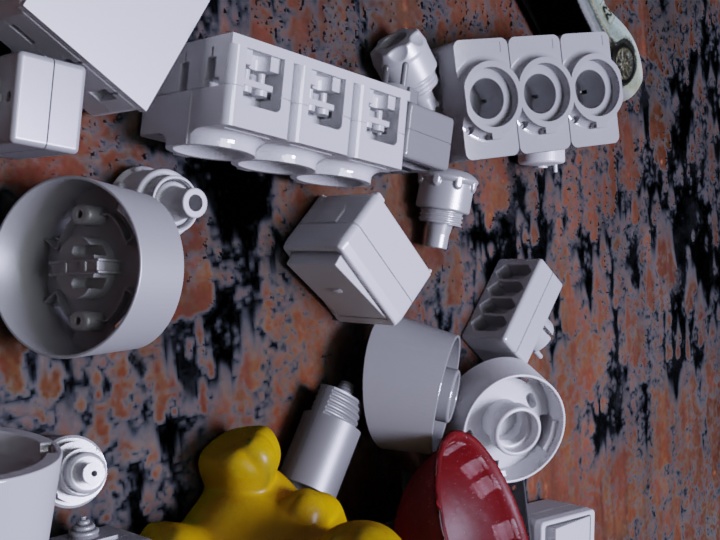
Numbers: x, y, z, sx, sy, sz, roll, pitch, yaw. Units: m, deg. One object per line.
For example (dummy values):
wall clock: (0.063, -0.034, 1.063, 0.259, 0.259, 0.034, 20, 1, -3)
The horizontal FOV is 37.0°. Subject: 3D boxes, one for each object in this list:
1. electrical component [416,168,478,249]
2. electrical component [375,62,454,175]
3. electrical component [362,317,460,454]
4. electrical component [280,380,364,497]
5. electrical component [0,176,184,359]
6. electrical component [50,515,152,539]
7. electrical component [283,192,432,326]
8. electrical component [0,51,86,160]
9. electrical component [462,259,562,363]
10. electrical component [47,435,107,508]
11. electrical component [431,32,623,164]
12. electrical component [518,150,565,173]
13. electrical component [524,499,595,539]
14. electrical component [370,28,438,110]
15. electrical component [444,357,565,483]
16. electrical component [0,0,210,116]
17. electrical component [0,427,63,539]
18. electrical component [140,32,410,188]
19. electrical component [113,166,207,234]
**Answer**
electrical component: (0.064, -0.048, 0.837, 0.048, 0.048, 0.062, 9, 91, -45)
electrical component: (0.021, -0.110, 0.763, 0.047, 0.083, 0.075, 13, 82, -44)
electrical component: (0.039, 0.086, 0.794, 0.099, 0.064, 0.099, 11, 90, -78)
electrical component: (-0.023, 0.116, 0.754, 0.043, 0.043, 0.081, 39, 64, -38)
electrical component: (-0.147, -0.001, 0.593, 0.064, 0.099, 0.099, 5, 88, -51)
electrical component: (-0.152, 0.190, 0.615, 0.062, 0.061, 0.096, -4, 94, -45)
electrical component: (0.000, 0.000, 0.760, 0.061, 0.062, 0.096, -55, 126, -29)
electrical component: (-0.195, -0.088, 0.561, 0.077, 0.066, 0.047, 7, 86, -45)
electrical component: (0.139, 0.045, 0.909, 0.075, 0.047, 0.083, 46, 60, -33)
electrical component: (-0.161, 0.112, 0.598, 0.040, 0.078, 0.040, 6, 80, -32)
electrical component: (0.130, -0.137, 0.853, 0.150, 0.062, 0.089, -10, 95, -27)
electrical component: (0.156, -0.123, 0.927, 0.040, 0.040, 0.078, -3, 92, -45)
electrical component: (0.166, 0.237, 0.932, 0.096, 0.061, 0.061, 1, 90, -45)
electrical component: (0.038, -0.146, 0.808, 0.043, 0.043, 0.062, -51, 126, -31)
electrical component: (0.113, 0.119, 0.861, 0.099, 0.064, 0.099, -5, 104, -19)
electrical component: (-0.138, -0.175, 0.619, 0.089, 0.062, 0.150, 41, 63, -37)
electrical component: (-0.205, 0.119, 0.533, 0.108, 0.108, 0.060, -1, 98, -45)
electrical component: (-0.052, -0.096, 0.686, 0.150, 0.089, 0.061, 9, 84, -45)
electrical component: (-0.117, -0.039, 0.643, 0.048, 0.062, 0.048, -2, 92, -45)
